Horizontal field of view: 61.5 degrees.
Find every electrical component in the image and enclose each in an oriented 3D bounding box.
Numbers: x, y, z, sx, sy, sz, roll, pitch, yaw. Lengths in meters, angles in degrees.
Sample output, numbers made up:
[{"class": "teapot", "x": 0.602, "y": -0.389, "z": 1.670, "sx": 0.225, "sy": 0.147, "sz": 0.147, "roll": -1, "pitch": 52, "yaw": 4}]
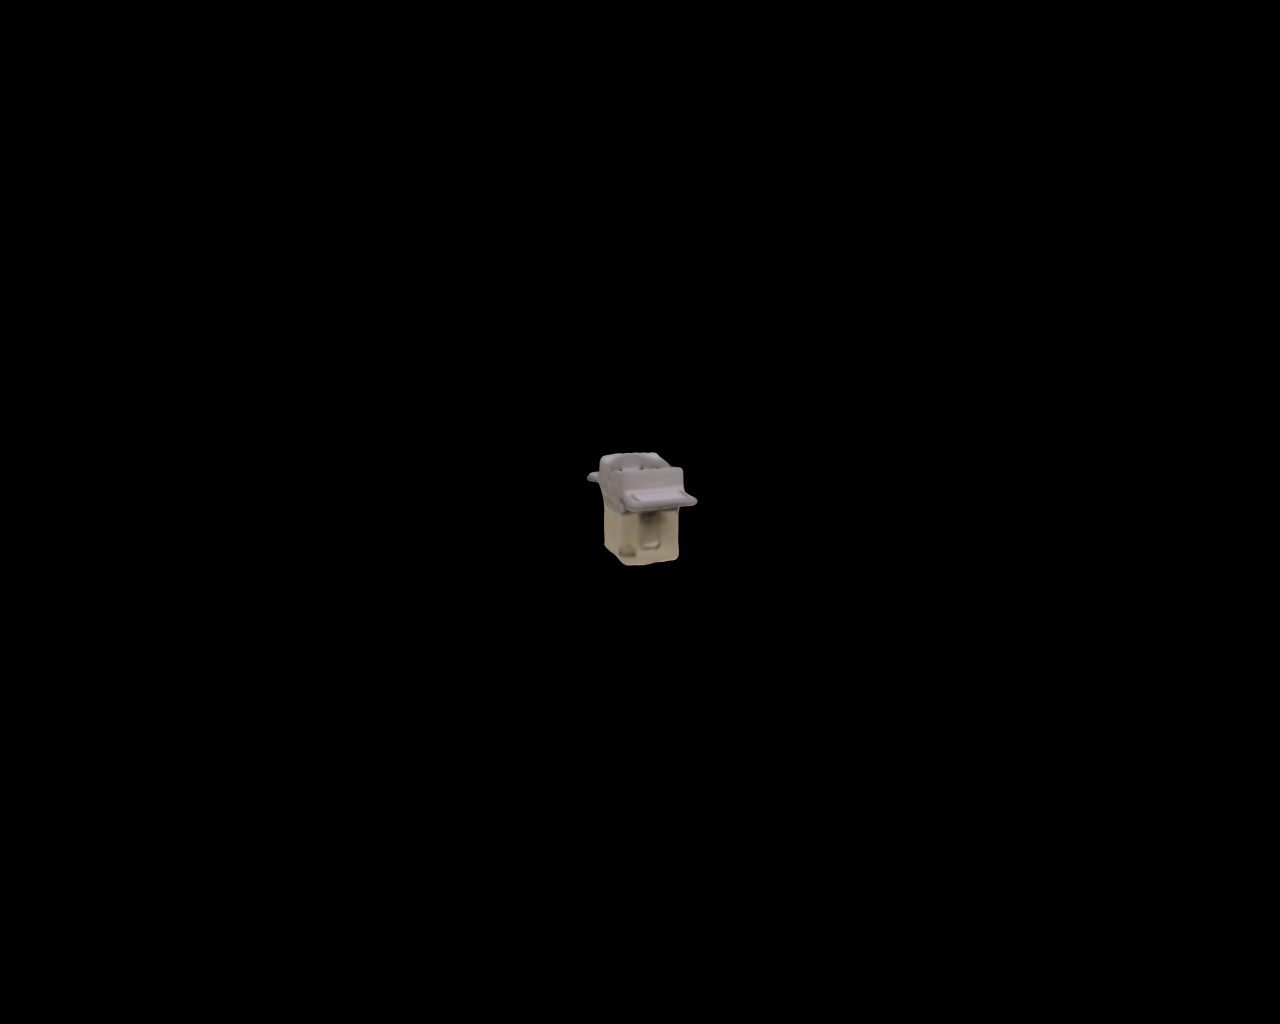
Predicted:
[{"class": "electrical component", "x": 0.001, "y": -0.003, "z": 0.650, "sx": 0.042, "sy": 0.063, "sz": 0.081, "roll": -6, "pitch": 17, "yaw": -19}]
